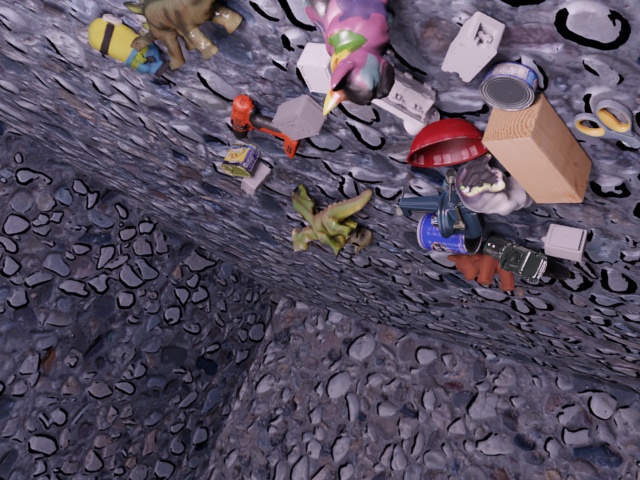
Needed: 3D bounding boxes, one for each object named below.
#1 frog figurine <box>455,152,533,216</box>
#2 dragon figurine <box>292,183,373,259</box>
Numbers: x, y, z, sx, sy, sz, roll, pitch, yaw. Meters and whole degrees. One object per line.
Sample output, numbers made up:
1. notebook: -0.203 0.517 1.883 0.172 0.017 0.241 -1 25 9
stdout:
1. frog figurine: 0.362 -0.104 1.076 0.158 0.122 0.140 28 -162 -44
2. dragon figurine: 0.005 -0.081 1.616 0.244 0.124 0.401 35 136 9
